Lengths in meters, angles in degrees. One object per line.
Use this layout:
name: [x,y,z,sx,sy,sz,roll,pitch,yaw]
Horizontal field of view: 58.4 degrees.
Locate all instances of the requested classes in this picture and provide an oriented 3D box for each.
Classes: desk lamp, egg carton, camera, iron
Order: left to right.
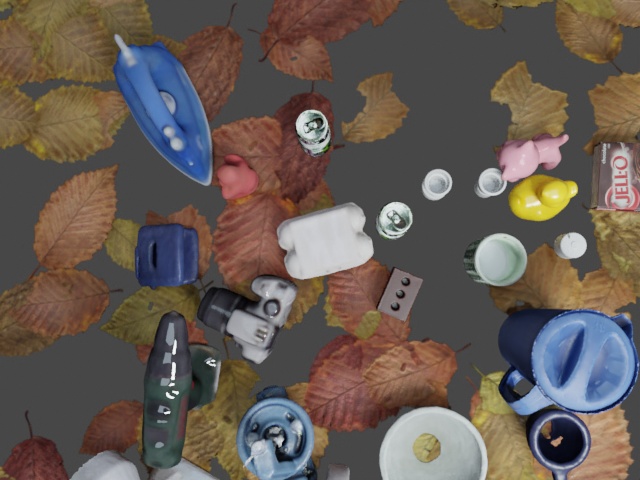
desk lamp: [-0.260,0.400,0.867,0.203,0.213,0.118,26,88,5]
iron: [-0.257,-0.213,0.943,0.118,0.141,0.258,-29,85,1]
camera: [-0.123,0.114,0.935,0.136,0.101,0.143,24,88,4]
egg carton: [0.009,0.003,0.951,0.150,0.069,0.107,-17,85,2]

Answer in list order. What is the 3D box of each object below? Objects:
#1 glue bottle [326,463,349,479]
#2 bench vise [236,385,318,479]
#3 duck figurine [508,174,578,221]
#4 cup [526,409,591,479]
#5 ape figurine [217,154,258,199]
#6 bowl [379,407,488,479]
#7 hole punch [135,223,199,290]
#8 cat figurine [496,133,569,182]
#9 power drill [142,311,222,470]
glue bottle: [0.022,0.403,0.872,0.037,0.173,0.078,8,87,4]
bench vise: [-0.049,0.332,0.857,0.121,0.220,0.207,-35,85,1]
duck figurine: [0.364,-0.073,0.928,0.104,0.086,0.077,-13,86,2]
cup: [0.363,0.317,0.899,0.091,0.095,0.118,-2,86,3]
ape figurine: [-0.145,-0.106,0.955,0.076,0.092,0.078,24,88,5]
bowl: [0.177,0.344,0.917,0.167,0.075,0.167,0,86,3]
hole punch: [-0.261,0.029,0.953,0.101,0.091,0.109,-2,86,3]
cat figurine: [0.335,-0.137,0.918,0.128,0.118,0.067,-23,85,2]
power drill: [-0.214,0.218,0.879,0.075,0.208,0.230,6,87,4]
